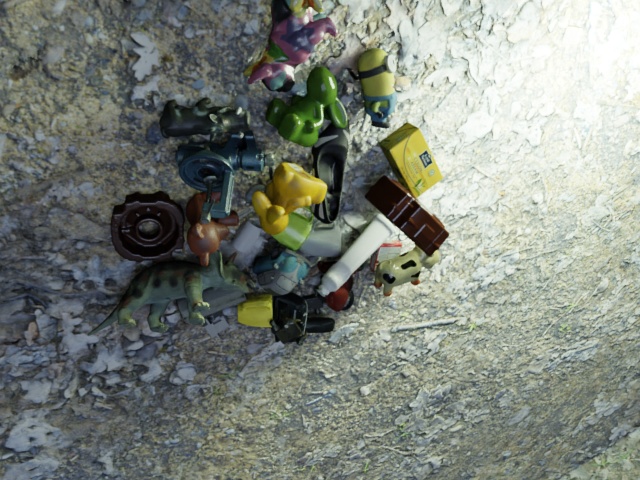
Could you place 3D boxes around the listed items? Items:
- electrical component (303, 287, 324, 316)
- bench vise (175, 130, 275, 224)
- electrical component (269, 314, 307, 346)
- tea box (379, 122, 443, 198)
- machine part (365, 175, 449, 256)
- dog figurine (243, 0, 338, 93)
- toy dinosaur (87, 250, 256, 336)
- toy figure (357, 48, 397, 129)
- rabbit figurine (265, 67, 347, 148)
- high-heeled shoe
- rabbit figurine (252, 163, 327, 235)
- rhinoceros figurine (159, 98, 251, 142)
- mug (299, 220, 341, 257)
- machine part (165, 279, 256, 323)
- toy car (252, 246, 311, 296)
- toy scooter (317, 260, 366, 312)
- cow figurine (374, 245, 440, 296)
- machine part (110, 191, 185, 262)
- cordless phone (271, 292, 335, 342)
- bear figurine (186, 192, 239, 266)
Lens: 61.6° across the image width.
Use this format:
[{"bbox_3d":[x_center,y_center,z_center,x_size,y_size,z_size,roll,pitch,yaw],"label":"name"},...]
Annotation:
[{"bbox_3d":[-0.022,0.176,1.528,0.063,0.021,0.093,-9,122,-14],"label":"electrical component"},{"bbox_3d":[-0.209,-0.134,1.166,0.224,0.241,0.128,9,144,-11],"label":"bench vise"},{"bbox_3d":[-0.080,0.239,1.419,0.078,0.045,0.102,-28,124,-6],"label":"electrical component"},{"bbox_3d":[0.235,-0.202,1.376,0.098,0.068,0.169,-37,123,0],"label":"tea box"},{"bbox_3d":[0.224,-0.064,1.372,0.200,0.202,0.087,38,97,-33],"label":"machine part"},{"bbox_3d":[-0.082,-0.417,1.116,0.219,0.109,0.191,-36,125,5],"label":"dog figurine"},{"bbox_3d":[-0.368,0.114,1.300,0.405,0.192,0.131,-8,148,1],"label":"toy dinosaur"},{"bbox_3d":[0.134,-0.351,1.248,0.089,0.082,0.179,-14,125,-15],"label":"toy figure"},{"bbox_3d":[-0.011,-0.294,1.201,0.159,0.121,0.170,21,112,-36],"label":"rabbit figurine"},{"bbox_3d":[0.033,-0.165,1.278,0.086,0.145,0.248,7,118,-25],"label":"high-heeled shoe"},{"bbox_3d":[-0.083,-0.080,1.233,0.122,0.162,0.173,37,112,10],"label":"rabbit figurine"},{"bbox_3d":[-0.244,-0.255,1.145,0.190,0.112,0.073,-4,118,-9],"label":"rhinoceros figurine"},{"bbox_3d":[-0.003,-0.004,1.397,0.107,0.081,0.109,-3,128,-9],"label":"mug"},{"bbox_3d":[-0.279,0.150,1.385,0.243,0.079,0.079,-22,124,-8],"label":"machine part"},{"bbox_3d":[-0.109,0.088,1.366,0.162,0.103,0.109,-18,138,39],"label":"toy car"},{"bbox_3d":[0.041,0.111,1.481,0.135,0.075,0.183,10,108,-28],"label":"toy scooter"},{"bbox_3d":[0.246,0.066,1.496,0.195,0.086,0.127,-19,131,-17],"label":"cow figurine"},{"bbox_3d":[-0.399,-0.030,1.250,0.179,0.056,0.179,-9,122,-14],"label":"machine part"},{"bbox_3d":[-0.040,0.213,1.495,0.184,0.089,0.146,0,118,-16],"label":"cordless phone"},{"bbox_3d":[-0.242,-0.038,1.219,0.132,0.196,0.120,-17,120,-12],"label":"bear figurine"}]
